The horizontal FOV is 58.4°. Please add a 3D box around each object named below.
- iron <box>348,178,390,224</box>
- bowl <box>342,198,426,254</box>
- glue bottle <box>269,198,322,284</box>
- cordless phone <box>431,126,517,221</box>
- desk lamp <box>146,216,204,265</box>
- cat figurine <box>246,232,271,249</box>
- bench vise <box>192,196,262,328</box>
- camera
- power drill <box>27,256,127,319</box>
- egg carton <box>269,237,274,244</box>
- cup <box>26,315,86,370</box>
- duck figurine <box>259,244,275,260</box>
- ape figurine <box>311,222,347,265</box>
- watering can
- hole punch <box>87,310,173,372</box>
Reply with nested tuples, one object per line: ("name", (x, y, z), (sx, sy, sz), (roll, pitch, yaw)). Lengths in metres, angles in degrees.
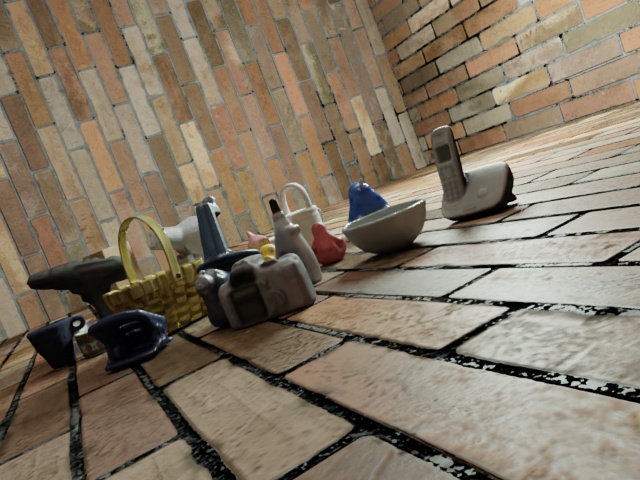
("iron", (0.109, -0.092, 1.528), (0.118, 0.141, 0.258), (-22, 6, -7))
("bowl", (0.131, -0.017, 1.079), (0.167, 0.075, 0.167), (-21, 6, 2))
("glue bottle", (-0.058, 0.003, 1.070), (0.078, 0.173, 0.037), (-17, 7, 33))
("cordless phone", (0.283, -0.137, 1.093), (0.094, 0.185, 0.147), (-26, 8, -42))
("desk lamp", (-0.377, 0.051, 1.584), (0.117, 0.213, 0.204), (-15, 8, 44))
("cat figurine", (-0.157, 0.029, 1.476), (0.067, 0.118, 0.127), (-23, 6, -14))
("bench vise", (-0.167, 0.027, 1.005), (0.121, 0.220, 0.207), (-22, 6, -5))
("camera", (-0.082, 0.066, 0.936), (0.143, 0.101, 0.137), (-20, 6, 12))
("power drill", (-0.537, 0.141, 1.345), (0.230, 0.208, 0.075), (-22, 6, -12))
("egg carton", (-0.121, 0.026, 1.625), (0.150, 0.069, 0.107), (-18, 6, 25))
("cup", (-0.547, 0.219, 1.221), (0.118, 0.095, 0.091), (-23, 6, -15))
("duck figurine", (-0.100, 0.049, 1.240), (0.077, 0.086, 0.105), (-20, 6, 13))
("ape figurine", (0.011, 0.004, 1.224), (0.077, 0.092, 0.076), (-20, 6, 15))
("watering can", (-0.053, -0.056, 1.513), (0.100, 0.194, 0.173), (-19, 6, 20))
("hole punch", (-0.322, 0.160, 0.974), (0.108, 0.091, 0.101), (-20, 6, 8))
